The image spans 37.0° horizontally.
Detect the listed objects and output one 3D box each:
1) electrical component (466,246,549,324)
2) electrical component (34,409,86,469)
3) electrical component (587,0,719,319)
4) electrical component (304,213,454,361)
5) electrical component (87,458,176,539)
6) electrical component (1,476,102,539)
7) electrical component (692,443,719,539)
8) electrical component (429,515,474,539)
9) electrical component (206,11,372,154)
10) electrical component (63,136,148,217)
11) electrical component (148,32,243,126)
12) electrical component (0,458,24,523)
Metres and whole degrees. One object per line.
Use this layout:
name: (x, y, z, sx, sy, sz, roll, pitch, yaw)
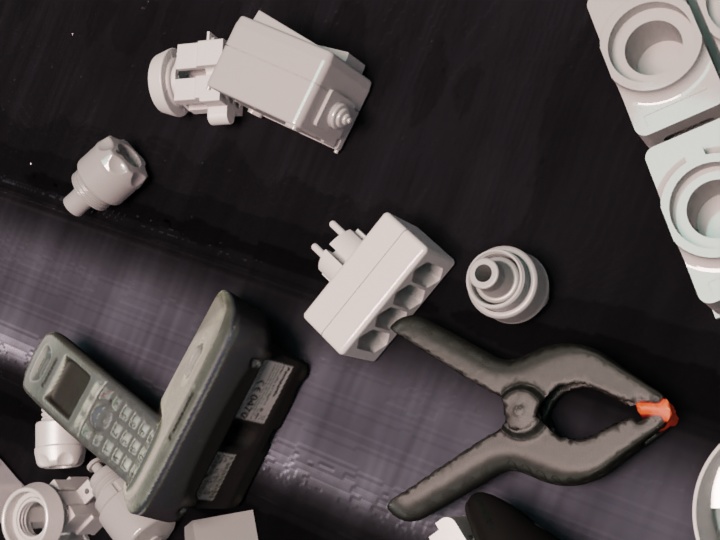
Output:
electrical component: (0.082, 0.007, 0.617, 0.043, 0.062, 0.043, -5, 78, 26)
electrical component: (-0.213, 0.109, 0.764, 0.035, 0.035, 0.061, -12, 73, 25)
electrical component: (0.203, -0.082, 0.573, 0.105, 0.060, 0.186, -23, 71, 22)
electrical component: (0.000, 0.000, 0.669, 0.076, 0.047, 0.083, 44, 101, 27)
electrical component: (-0.158, 0.157, 0.723, 0.078, 0.040, 0.040, 44, 101, 27)
electrical component: (-0.211, 0.170, 0.739, 0.066, 0.055, 0.048, -45, 64, 13)
electrical component: (0.218, 0.119, 0.525, 0.099, 0.064, 0.099, -5, 78, 26)
electrical component: (0.065, 0.186, 0.595, 0.050, 0.056, 0.089, -39, 65, 15)
electrical component: (-0.039, -0.122, 0.704, 0.096, 0.062, 0.061, 28, 93, 28)
electrical component: (-0.188, -0.064, 0.780, 0.062, 0.043, 0.043, -38, 66, 17)
electrical component: (-0.114, -0.133, 0.755, 0.055, 0.048, 0.066, -1, 80, 19)
electrical component: (-0.306, 0.175, 0.783, 0.062, 0.061, 0.096, 39, 99, 27)
